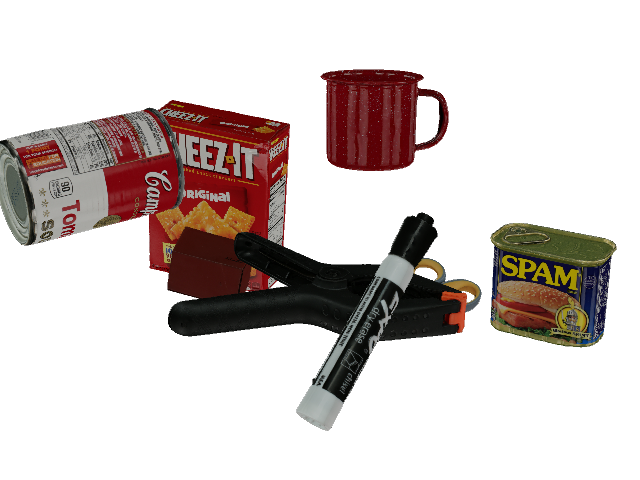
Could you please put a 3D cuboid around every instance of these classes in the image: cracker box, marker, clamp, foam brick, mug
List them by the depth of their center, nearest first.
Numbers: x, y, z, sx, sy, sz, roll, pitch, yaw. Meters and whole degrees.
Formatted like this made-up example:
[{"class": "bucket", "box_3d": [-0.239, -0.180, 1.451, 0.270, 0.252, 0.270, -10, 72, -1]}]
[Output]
[{"class": "marker", "box_3d": [0.025, 0.038, 0.533, 0.020, 0.121, 0.020, 28, -16, 9]}, {"class": "clamp", "box_3d": [0.005, 0.037, 0.812, 0.210, 0.036, 0.164, 4, 23, 6]}, {"class": "mug", "box_3d": [0.059, -0.110, 0.975, 0.117, 0.081, 0.093, 0, 16, -1]}, {"class": "foam brick", "box_3d": [-0.113, 0.028, 1.105, 0.078, 0.051, 0.053, 16, 32, 4]}, {"class": "cracker box", "box_3d": [-0.129, -0.051, 1.330, 0.164, 0.214, 0.072, 13, 29, 16]}]

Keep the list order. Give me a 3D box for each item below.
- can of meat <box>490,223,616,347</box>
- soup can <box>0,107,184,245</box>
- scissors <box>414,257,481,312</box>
[{"class": "can of meat", "box_3d": [0.197, 0.039, 0.918, 0.102, 0.084, 0.057, 13, 26, 30]}, {"class": "soup can", "box_3d": [-0.146, -0.041, 0.673, 0.102, 0.068, 0.069, -17, 8, -29]}, {"class": "scissors", "box_3d": [0.089, 0.060, 1.170, 0.201, 0.016, 0.096, -7, 41, -33]}]
